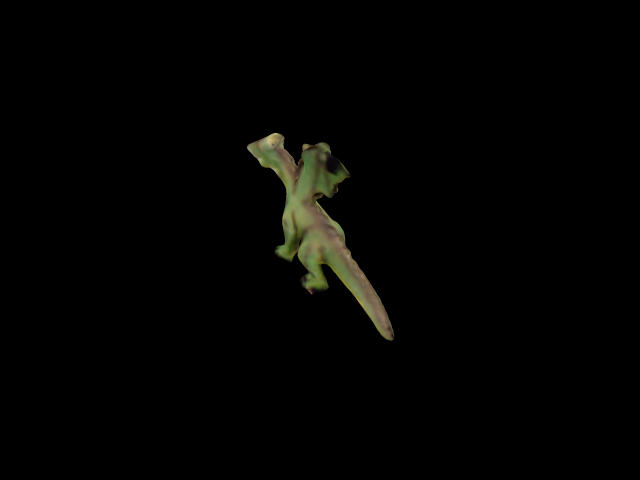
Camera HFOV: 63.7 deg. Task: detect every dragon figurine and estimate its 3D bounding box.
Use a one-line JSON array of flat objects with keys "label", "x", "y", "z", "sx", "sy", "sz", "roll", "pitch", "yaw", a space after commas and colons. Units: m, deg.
[{"label": "dragon figurine", "x": 0.003, "y": -0.043, "z": 0.850, "sx": 0.123, "sy": 0.237, "sz": 0.416, "roll": -27, "pitch": 51, "yaw": -25}]
